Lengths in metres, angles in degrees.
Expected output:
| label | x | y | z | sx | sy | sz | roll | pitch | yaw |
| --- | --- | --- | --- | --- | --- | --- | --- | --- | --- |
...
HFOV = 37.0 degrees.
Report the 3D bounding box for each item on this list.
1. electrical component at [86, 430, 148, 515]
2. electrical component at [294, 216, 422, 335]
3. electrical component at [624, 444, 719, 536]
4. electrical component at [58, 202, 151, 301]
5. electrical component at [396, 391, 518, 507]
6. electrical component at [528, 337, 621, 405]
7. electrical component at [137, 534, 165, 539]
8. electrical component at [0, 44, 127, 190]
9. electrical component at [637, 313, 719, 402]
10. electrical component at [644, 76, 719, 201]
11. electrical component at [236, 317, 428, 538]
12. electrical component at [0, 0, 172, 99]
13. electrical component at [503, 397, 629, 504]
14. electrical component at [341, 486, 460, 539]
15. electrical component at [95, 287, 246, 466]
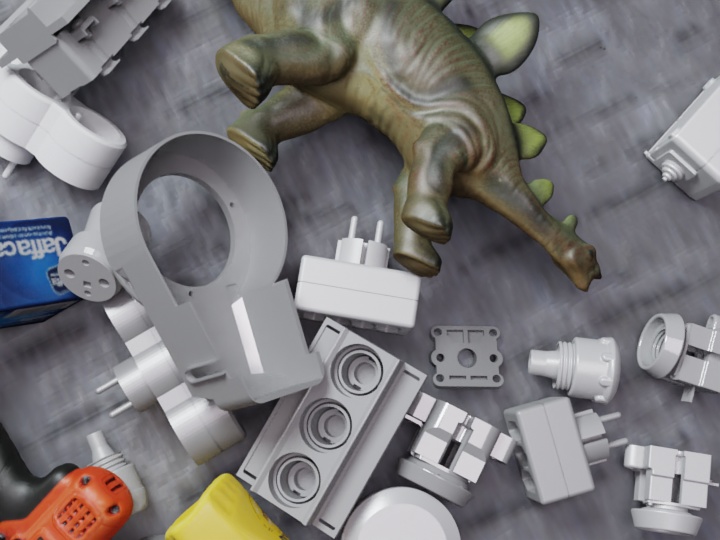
| label | x | y | z | sx | sy | sz | roll | pitch | yaw |
| --- | --- | --- | --- | --- | --- | --- | --- | --- | --- |
| electrical component | -0.170 | 0.139 | 0.733 | 0.035 | 0.035 | 0.061 | -24 | 83 | -6 |
| electrical component | 0.000 | 0.000 | 0.754 | 0.083 | 0.047 | 0.075 | 9 | 80 | -3 |
| electrical component | 0.216 | 0.155 | 0.753 | 0.066 | 0.048 | 0.055 | 10 | 76 | -3 |
| electrical component | -0.169 | -0.012 | 0.711 | 0.045 | 0.045 | 0.055 | 22 | 44 | -1 |
| electrical component | 0.060 | 0.126 | 0.739 | 0.078 | 0.058 | 0.057 | 27 | 80 | 1 |
| electrical component | 0.151 | 0.068 | 0.759 | 0.062 | 0.048 | 0.048 | 7 | 83 | 4 |
| electrical component | -0.139 | 0.230 | 0.722 | 0.099 | 0.064 | 0.099 | -2 | 81 | 10 |
| electrical component | -0.237 | -0.098 | 0.748 | 0.138 | 0.052 | 0.073 | 37 | 106 | 1 |
| electrical component | 0.232 | 0.059 | 0.765 | 0.055 | 0.048 | 0.066 | 18 | 83 | -9 |
| electrical component | 0.257 | -0.093 | 0.775 | 0.061 | 0.061 | 0.096 | 43 | 83 | 2 |
| electrical component | -0.016 | 0.105 | 0.723 | 0.079 | 0.063 | 0.121 | 29 | 88 | 16 |
| electrical component | -0.181 | -0.177 | 0.728 | 0.063 | 0.079 | 0.121 | 49 | 45 | -25 |
| electrical component | 0.149 | 0.120 | 0.751 | 0.077 | 0.047 | 0.065 | -15 | 85 | -5 |
| electrical component | 0.026 | 0.187 | 0.733 | 0.080 | 0.051 | 0.080 | 0 | 84 | -4 |
| electrical component | -0.143 | 0.073 | 0.733 | 0.074 | 0.052 | 0.138 | -30 | 87 | -7 |
